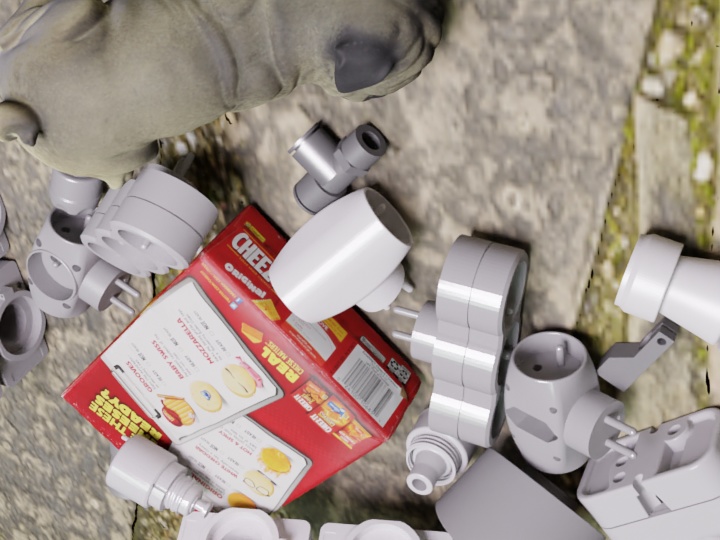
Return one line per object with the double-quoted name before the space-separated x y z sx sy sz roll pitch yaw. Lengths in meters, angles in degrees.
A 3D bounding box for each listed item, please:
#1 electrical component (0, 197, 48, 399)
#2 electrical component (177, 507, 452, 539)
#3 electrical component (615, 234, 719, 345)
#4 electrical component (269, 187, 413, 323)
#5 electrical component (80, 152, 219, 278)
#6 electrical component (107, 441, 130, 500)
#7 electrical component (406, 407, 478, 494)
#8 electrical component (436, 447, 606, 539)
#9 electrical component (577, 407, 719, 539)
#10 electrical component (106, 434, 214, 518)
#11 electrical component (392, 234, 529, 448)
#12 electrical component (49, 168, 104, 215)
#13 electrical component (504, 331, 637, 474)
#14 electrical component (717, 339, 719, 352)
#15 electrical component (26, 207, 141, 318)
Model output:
"electrical component" -0.304 0.013 0.785 0.060 0.105 0.186 6 125 25
"electrical component" -0.035 0.224 0.716 0.186 0.105 0.060 3 139 8
"electrical component" 0.167 0.009 0.563 0.055 0.045 0.045 21 130 15
"electrical component" 0.000 0.000 0.644 0.077 0.043 0.079 -39 131 19
"electrical component" -0.125 -0.041 0.671 0.052 0.073 0.138 34 163 -20
"electrical component" -0.181 0.144 0.854 0.044 0.044 0.065 15 123 19
"electrical component" 0.050 0.117 0.693 0.043 0.062 0.043 15 128 19
"electrical component" 0.100 0.158 0.667 0.099 0.064 0.099 38 176 3
"electrical component" 0.185 0.129 0.632 0.095 0.053 0.059 -30 104 40
"electrical component" -0.136 0.144 0.735 0.078 0.040 0.040 28 131 10
"electrical component" 0.053 0.040 0.643 0.074 0.052 0.138 15 128 19
"electrical component" -0.185 -0.068 0.710 0.035 0.035 0.061 28 129 9
"electrical component" 0.127 0.085 0.626 0.079 0.043 0.077 25 140 39
"electrical component" 0.226 0.047 0.561 0.065 0.044 0.044 39 132 -7
"electrical component" -0.189 0.003 0.755 0.079 0.044 0.077 33 132 6
